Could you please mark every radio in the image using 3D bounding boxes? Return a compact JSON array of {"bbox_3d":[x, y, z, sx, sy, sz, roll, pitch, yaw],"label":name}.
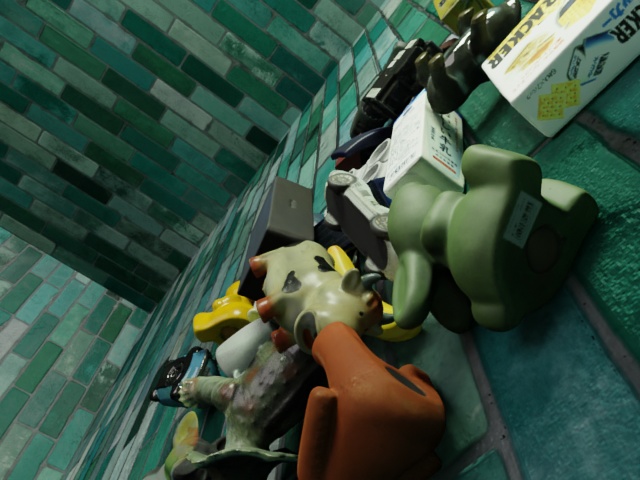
[{"bbox_3d":[-0.066,-0.002,0.842,0.230,0.073,0.131,-91,25,-66],"label":"radio"}]

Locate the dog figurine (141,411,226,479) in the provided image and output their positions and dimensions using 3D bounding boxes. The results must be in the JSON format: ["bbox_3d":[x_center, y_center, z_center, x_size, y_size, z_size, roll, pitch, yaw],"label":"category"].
[{"bbox_3d":[-0.223,0.365,0.789,0.219,0.108,0.191,-57,12,-22],"label":"dog figurine"}]

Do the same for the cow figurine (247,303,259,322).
[{"bbox_3d":[-0.050,0.083,0.920,0.167,0.068,0.098,-44,14,27],"label":"cow figurine"}]

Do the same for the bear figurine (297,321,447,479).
[{"bbox_3d":[0.014,0.184,0.423,0.195,0.120,0.132,-60,11,5],"label":"bear figurine"}]

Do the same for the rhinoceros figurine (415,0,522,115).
[{"bbox_3d":[0.215,-0.241,0.692,0.190,0.112,0.073,-37,20,4],"label":"rhinoceros figurine"}]

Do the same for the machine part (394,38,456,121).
[{"bbox_3d":[0.194,-0.258,0.912,0.179,0.056,0.179,-49,15,19],"label":"machine part"}]

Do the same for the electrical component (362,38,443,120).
[{"bbox_3d":[0.137,-0.260,0.868,0.134,0.058,0.115,-51,17,10],"label":"electrical component"}]

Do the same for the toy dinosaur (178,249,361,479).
[{"bbox_3d":[-0.028,0.150,0.637,0.192,0.131,0.405,8,55,55],"label":"toy dinosaur"}]

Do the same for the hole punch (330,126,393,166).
[{"bbox_3d":[0.089,-0.162,0.975,0.116,0.092,0.142,-53,11,-5],"label":"hole punch"}]

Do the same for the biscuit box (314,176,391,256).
[{"bbox_3d":[0.054,-0.024,0.793,0.059,0.063,0.202,-18,-12,-38],"label":"biscuit box"}]

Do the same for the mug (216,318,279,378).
[{"bbox_3d":[-0.107,0.177,0.870,0.107,0.080,0.109,-44,11,9],"label":"mug"}]

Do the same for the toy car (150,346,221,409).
[{"bbox_3d":[-0.245,0.279,1.027,0.162,0.103,0.109,-30,29,39],"label":"toy car"}]

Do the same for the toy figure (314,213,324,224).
[{"bbox_3d":[-0.002,-0.005,0.976,0.064,0.058,0.155,-57,19,17],"label":"toy figure"}]

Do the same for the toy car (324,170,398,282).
[{"bbox_3d":[0.058,-0.021,0.675,0.202,0.056,0.073,-129,35,-49],"label":"toy car"}]

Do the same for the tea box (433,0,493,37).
[{"bbox_3d":[0.255,-0.387,0.915,0.068,0.098,0.170,-47,16,28],"label":"tea box"}]

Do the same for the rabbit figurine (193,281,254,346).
[{"bbox_3d":[-0.156,0.128,1.048,0.162,0.122,0.173,-46,17,16],"label":"rabbit figurine"}]

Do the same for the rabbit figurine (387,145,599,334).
[{"bbox_3d":[0.123,0.005,0.467,0.170,0.121,0.159,21,98,60],"label":"rabbit figurine"}]

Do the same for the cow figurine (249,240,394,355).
[{"bbox_3d":[-0.001,0.061,0.570,0.127,0.085,0.195,-26,25,-1],"label":"cow figurine"}]

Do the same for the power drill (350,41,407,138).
[{"bbox_3d":[0.138,-0.300,1.078,0.232,0.086,0.207,118,176,-64],"label":"power drill"}]
